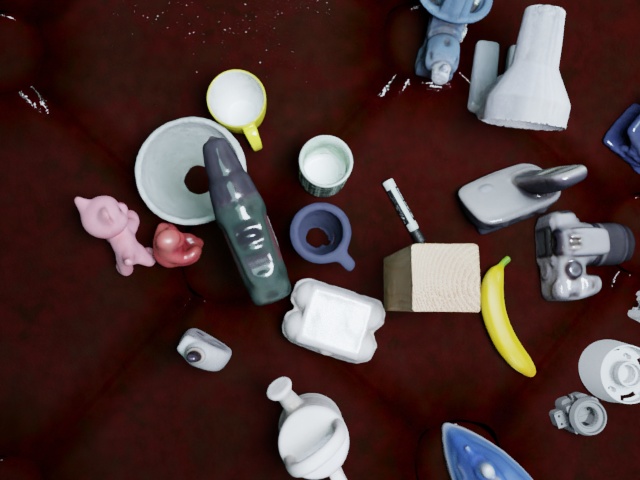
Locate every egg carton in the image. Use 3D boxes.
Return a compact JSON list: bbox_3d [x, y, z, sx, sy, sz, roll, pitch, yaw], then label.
[{"bbox_3d":[0.021,0.126,0.885,0.150,0.069,0.107,17,83,-2],"label":"egg carton"}]

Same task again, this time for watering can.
[{"bbox_3d":[-0.015,0.276,0.804,0.173,0.194,0.101,35,83,1],"label":"watering can"}]

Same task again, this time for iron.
[{"bbox_3d":[0.276,0.388,0.838,0.119,0.141,0.258,-38,87,-7],"label":"iron"}]

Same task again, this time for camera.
[{"bbox_3d":[0.427,0.023,0.909,0.137,0.100,0.143,-2,84,-4],"label":"camera"}]

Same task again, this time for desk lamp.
[{"bbox_3d":[0.301,-0.245,0.873,0.118,0.213,0.203,7,83,-3],"label":"desk lamp"}]

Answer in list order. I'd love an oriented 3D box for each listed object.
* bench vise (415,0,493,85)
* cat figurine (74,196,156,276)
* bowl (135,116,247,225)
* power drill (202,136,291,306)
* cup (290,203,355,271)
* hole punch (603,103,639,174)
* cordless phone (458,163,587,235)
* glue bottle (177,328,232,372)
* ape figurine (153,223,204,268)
[{"bbox_3d":[0.217,-0.352,0.876,0.121,0.219,0.207,-7,84,-4],"label":"bench vise"},{"bbox_3d":[-0.307,-0.013,0.853,0.067,0.117,0.128,-28,86,-6],"label":"cat figurine"},{"bbox_3d":[-0.196,-0.100,0.892,0.167,0.074,0.167,0,84,-4],"label":"bowl"},{"bbox_3d":[-0.106,-0.018,0.822,0.075,0.208,0.230,-22,86,-6],"label":"power drill"},{"bbox_3d":[0.008,0.003,0.885,0.092,0.095,0.118,-43,88,-7],"label":"cup"},{"bbox_3d":[0.550,-0.179,0.945,0.101,0.091,0.109,41,83,1],"label":"hole punch"},{"bbox_3d":[0.304,-0.075,0.869,0.147,0.185,0.094,-24,86,-6],"label":"cordless phone"},{"bbox_3d":[-0.171,0.160,0.816,0.078,0.173,0.037,32,83,0],"label":"glue bottle"},{"bbox_3d":[-0.223,0.006,0.870,0.076,0.092,0.078,-32,87,-6],"label":"ape figurine"}]
